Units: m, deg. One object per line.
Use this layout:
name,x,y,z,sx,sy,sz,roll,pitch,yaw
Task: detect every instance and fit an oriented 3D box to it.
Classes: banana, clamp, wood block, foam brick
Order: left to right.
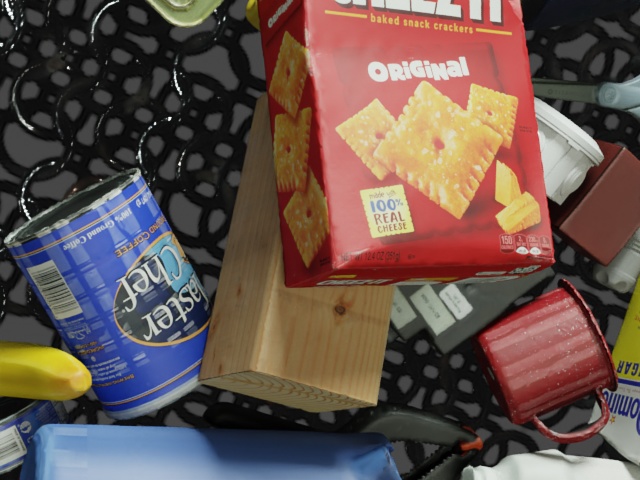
banana,-0.231,0.091,0.722,0.198,0.069,0.037,-2,102,17
wood block,-0.005,0.001,0.705,0.090,0.090,0.206,19,71,-24
clamp,0.023,0.189,0.821,0.210,0.036,0.164,-8,103,-9
foam brick,0.211,-0.028,0.806,0.053,0.051,0.078,38,92,-17

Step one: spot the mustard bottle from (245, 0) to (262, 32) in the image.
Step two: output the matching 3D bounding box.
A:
mustard bottle,0.049,-0.142,0.750,0.191,0.058,0.096,34,80,-15

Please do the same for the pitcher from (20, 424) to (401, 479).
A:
pitcher,-0.074,0.192,0.704,0.242,0.145,0.149,9,85,-20

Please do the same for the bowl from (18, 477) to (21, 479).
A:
bowl,-0.161,0.218,0.783,0.162,0.055,0.162,-2,101,-10

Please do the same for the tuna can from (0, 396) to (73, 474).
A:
tuna can,-0.218,0.131,0.740,0.086,0.086,0.034,-23,102,-6

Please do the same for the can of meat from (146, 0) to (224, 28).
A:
can of meat,-0.077,-0.189,0.705,0.057,0.084,0.102,43,91,-15

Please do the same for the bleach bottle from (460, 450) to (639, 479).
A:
bleach bottle,0.221,0.214,0.824,0.250,0.068,0.103,13,129,-16

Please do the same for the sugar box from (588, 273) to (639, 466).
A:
sugar box,0.266,0.081,0.815,0.048,0.093,0.176,17,97,-13

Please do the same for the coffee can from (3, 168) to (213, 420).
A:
coffee can,-0.135,0.036,0.728,0.103,0.103,0.140,-28,104,-4

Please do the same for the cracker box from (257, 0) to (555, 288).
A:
cracker box,0.053,-0.080,0.659,0.163,0.072,0.214,0,79,-29

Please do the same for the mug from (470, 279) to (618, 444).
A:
mug,0.169,0.097,0.796,0.081,0.093,0.117,-24,65,0

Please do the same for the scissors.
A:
scissors,0.231,-0.126,0.809,0.201,0.016,0.096,20,95,-14
